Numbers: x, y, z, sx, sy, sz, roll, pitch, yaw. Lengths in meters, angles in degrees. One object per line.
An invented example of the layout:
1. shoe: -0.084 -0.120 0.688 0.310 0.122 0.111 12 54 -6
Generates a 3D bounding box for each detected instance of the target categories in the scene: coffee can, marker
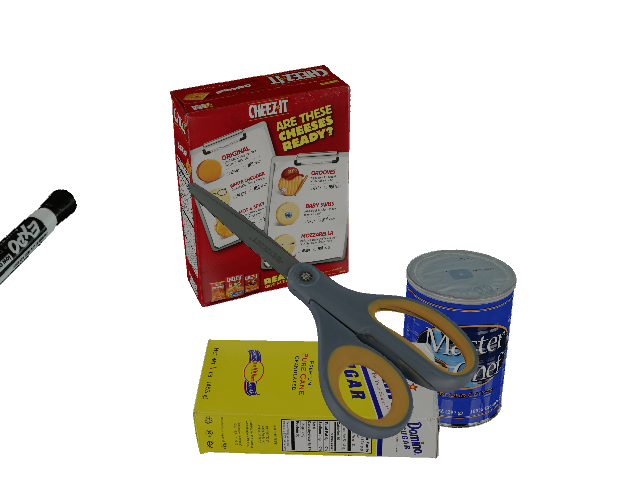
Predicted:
1. coffee can: 0.130 0.093 1.027 0.103 0.140 0.103 1 25 -1
2. marker: -0.185 0.002 0.657 0.020 0.020 0.121 0 31 21

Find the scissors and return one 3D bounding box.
1. scissors: -0.011 0.040 0.593 0.202 0.096 0.016 26 -35 13

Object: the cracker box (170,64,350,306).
1. cracker box: -0.057 -0.054 1.060 0.164 0.214 0.072 -13 33 -19

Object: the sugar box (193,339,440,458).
1. sugar box: -0.001 0.116 0.798 0.176 0.048 0.093 -2 31 3
